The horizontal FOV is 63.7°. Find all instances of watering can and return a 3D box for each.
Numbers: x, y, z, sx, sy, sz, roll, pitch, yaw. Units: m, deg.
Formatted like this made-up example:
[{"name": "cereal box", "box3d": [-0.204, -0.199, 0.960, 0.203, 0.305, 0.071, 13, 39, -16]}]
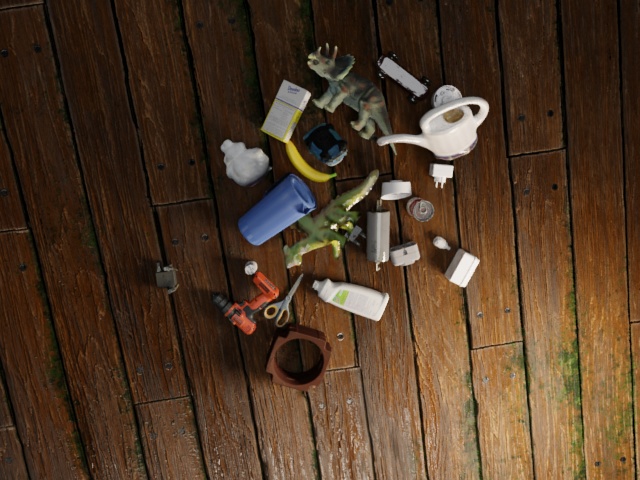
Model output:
[{"name": "watering can", "box3d": [0.364, -0.333, 1.619, 0.346, 0.220, 0.106, -22, 57, 15]}]

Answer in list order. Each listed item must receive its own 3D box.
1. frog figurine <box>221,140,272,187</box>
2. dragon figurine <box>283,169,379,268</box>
[{"name": "frog figurine", "box3d": [-0.241, -0.251, 1.623, 0.136, 0.125, 0.157, -28, 114, 21]}, {"name": "dragon figurine", "box3d": [0.005, -0.084, 1.669, 0.243, 0.122, 0.410, 25, 92, 7]}]
